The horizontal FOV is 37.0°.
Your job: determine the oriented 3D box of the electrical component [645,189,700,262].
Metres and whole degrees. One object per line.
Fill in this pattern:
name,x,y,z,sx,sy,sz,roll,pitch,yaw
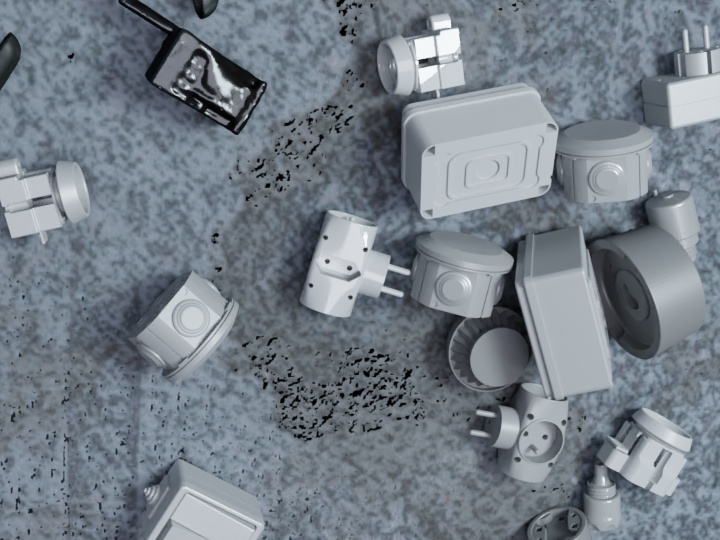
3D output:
electrical component,0.274,-0.033,0.930,0.040,0.040,0.078,-22,108,-7

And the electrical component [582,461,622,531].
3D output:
electrical component,0.221,0.205,0.982,0.035,0.035,0.061,-7,103,-12

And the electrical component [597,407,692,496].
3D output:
electrical component,0.261,0.161,0.969,0.078,0.058,0.057,26,100,-19

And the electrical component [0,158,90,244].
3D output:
electrical component,-0.234,-0.054,0.800,0.055,0.048,0.066,-12,107,-2

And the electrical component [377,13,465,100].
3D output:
electrical component,0.046,-0.162,0.840,0.055,0.048,0.066,-14,107,-18

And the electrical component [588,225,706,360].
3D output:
electrical component,0.244,0.014,0.903,0.060,0.108,0.108,-22,108,-14

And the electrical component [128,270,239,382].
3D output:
electrical component,-0.136,0.043,0.831,0.051,0.080,0.080,43,91,-14

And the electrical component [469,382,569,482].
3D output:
electrical component,0.134,0.139,0.939,0.079,0.044,0.077,12,101,-16

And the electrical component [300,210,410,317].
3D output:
electrical component,0.000,0.000,0.866,0.079,0.043,0.077,17,100,-3

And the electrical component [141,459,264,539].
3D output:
electrical component,-0.135,0.204,0.882,0.096,0.061,0.061,31,95,-19

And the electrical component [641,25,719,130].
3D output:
electrical component,0.282,-0.164,0.894,0.083,0.047,0.075,-13,107,-10

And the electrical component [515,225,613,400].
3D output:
electrical component,0.168,0.033,0.882,0.056,0.108,0.108,-13,108,15

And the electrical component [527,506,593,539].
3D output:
electrical component,0.185,0.250,0.975,0.055,0.055,0.047,-26,112,-6

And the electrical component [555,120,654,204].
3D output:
electrical component,0.199,-0.090,0.877,0.080,0.080,0.051,-12,112,-10

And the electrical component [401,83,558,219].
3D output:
electrical component,0.091,-0.095,0.847,0.113,0.057,0.078,-12,136,-10

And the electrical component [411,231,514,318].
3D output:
electrical component,0.081,0.002,0.873,0.080,0.080,0.051,8,107,-15
